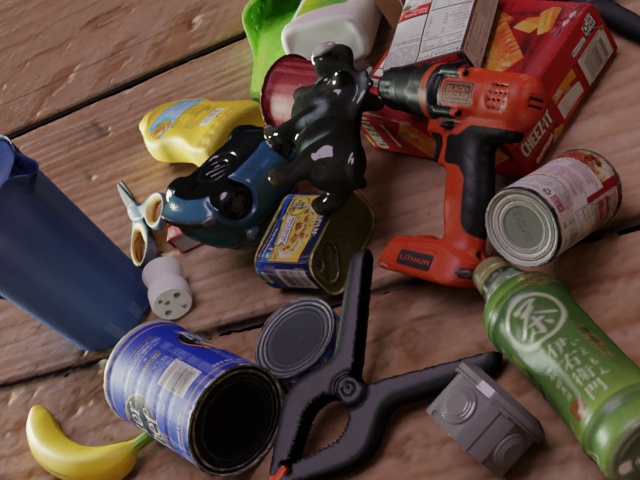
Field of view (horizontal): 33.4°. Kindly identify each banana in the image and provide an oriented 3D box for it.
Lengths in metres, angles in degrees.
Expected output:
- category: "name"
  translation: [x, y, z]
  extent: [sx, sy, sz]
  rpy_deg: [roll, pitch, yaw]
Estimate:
- category: "banana"
  translation: [-0.242, 0.208, 1.059]
  extent: [0.198, 0.037, 0.069]
  rpy_deg: [3, 41, 40]

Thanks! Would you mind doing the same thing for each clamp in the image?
- category: "clamp"
  translation: [0.039, 0.128, 0.881]
  extent: [0.165, 0.036, 0.210]
  rpy_deg: [31, 84, 32]
- category: "clamp"
  translation: [0.266, -0.228, 1.025]
  extent: [0.172, 0.039, 0.120]
  rpy_deg: [-8, 52, 39]

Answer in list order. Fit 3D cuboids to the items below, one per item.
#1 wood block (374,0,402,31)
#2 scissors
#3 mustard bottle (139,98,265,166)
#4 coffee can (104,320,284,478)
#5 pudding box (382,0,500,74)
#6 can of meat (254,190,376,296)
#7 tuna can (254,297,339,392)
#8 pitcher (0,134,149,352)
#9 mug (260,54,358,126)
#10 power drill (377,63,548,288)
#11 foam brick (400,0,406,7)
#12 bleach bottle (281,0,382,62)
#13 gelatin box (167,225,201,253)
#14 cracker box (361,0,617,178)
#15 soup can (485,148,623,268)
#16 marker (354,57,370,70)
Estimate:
- category: "wood block"
  translation: [0.162, -0.301, 1.135]
  extent: [0.206, 0.090, 0.090]
  rpy_deg: [-14, 46, 32]
- category: "scissors"
  translation: [-0.207, -0.046, 1.249]
  extent: [0.096, 0.016, 0.202]
  rpy_deg: [-56, 33, 26]
- category: "mustard bottle"
  translation: [-0.154, -0.130, 1.269]
  extent: [0.192, 0.058, 0.096]
  rpy_deg: [12, 51, 45]
- category: "coffee can"
  translation: [-0.115, 0.139, 0.959]
  extent: [0.141, 0.102, 0.102]
  rpy_deg: [18, 68, 47]
- category: "pudding box"
  translation: [0.116, -0.197, 1.009]
  extent: [0.090, 0.039, 0.113]
  rpy_deg: [-8, 52, 38]
- category: "can of meat"
  translation: [-0.007, 0.001, 1.031]
  extent: [0.084, 0.057, 0.102]
  rpy_deg: [1, 55, 43]
- category: "tuna can"
  translation: [-0.015, 0.096, 0.969]
  extent: [0.086, 0.033, 0.086]
  rpy_deg: [-23, 43, 23]
- category: "pitcher"
  translation: [-0.298, 0.017, 1.112]
  extent: [0.145, 0.242, 0.149]
  rpy_deg: [-52, 40, -12]
- category: "mug"
  translation: [0.005, -0.154, 1.148]
  extent: [0.082, 0.093, 0.117]
  rpy_deg: [14, 30, 40]
- category: "power drill"
  translation: [0.103, -0.060, 0.924]
  extent: [0.185, 0.057, 0.188]
  rpy_deg: [17, 99, 52]
- category: "foam brick"
  translation: [0.102, -0.277, 1.070]
  extent: [0.051, 0.078, 0.053]
  rpy_deg: [-8, 34, 27]
- category: "bleach bottle"
  translation: [0.033, -0.299, 1.252]
  extent: [0.103, 0.068, 0.250]
  rpy_deg: [-11, 40, 25]
- category: "gelatin box"
  translation: [-0.126, -0.035, 1.183]
  extent: [0.089, 0.030, 0.073]
  rpy_deg: [-24, 43, 21]
- category: "cracker box"
  translation: [0.149, -0.156, 1.030]
  extent: [0.214, 0.072, 0.164]
  rpy_deg: [19, 68, 48]
- category: "soup can"
  translation: [0.186, -0.026, 0.848]
  extent: [0.069, 0.068, 0.102]
  rpy_deg: [5, 24, 42]
- category: "marker"
  translation: [0.001, -0.175, 1.213]
  extent: [0.121, 0.020, 0.020]
  rpy_deg: [-28, 41, 18]
